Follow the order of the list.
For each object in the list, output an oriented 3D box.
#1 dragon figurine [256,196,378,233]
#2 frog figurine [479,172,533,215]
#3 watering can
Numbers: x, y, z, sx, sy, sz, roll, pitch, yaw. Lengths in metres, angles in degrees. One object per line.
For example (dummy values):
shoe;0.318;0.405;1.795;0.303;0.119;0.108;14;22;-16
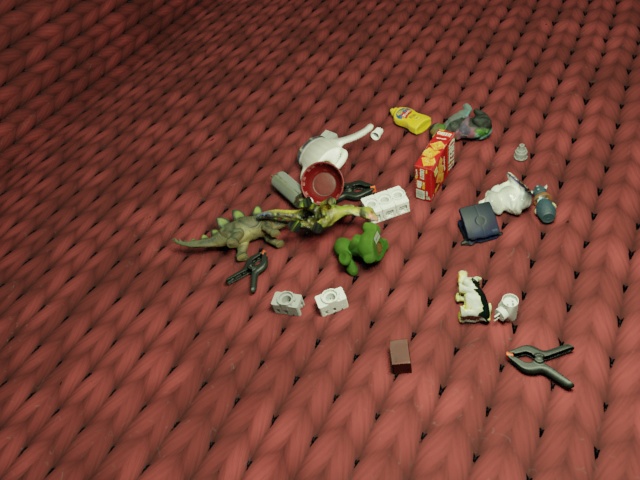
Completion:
dragon figurine;0.005;-0.090;1.788;0.410;0.122;0.243;4;5;32
frog figurine;0.624;-0.132;1.731;0.157;0.122;0.140;-48;53;18
watering can;0.042;-0.347;2.011;0.348;0.102;0.228;-46;41;-3
